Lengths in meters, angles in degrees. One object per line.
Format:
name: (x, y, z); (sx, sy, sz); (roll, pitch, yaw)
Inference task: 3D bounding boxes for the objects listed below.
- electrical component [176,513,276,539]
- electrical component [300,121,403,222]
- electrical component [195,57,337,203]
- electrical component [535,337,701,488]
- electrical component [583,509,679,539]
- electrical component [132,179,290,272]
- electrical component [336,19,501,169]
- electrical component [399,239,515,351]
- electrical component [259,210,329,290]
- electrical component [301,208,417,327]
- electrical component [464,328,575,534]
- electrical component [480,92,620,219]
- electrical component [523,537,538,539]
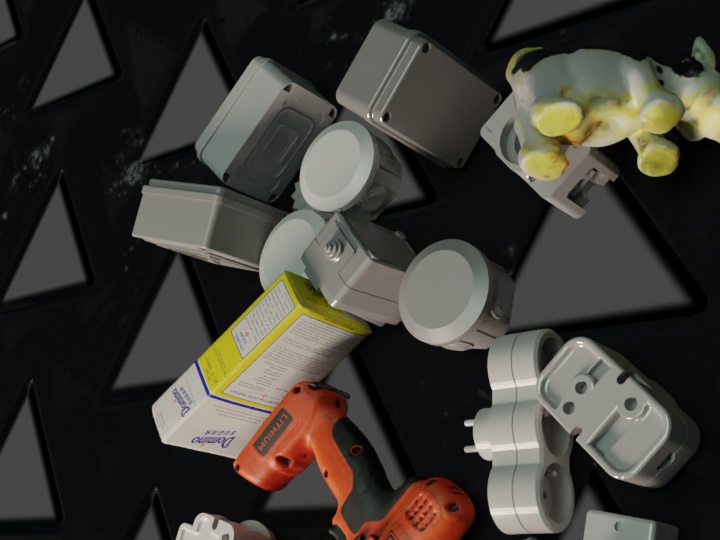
electrical component: (-0.104, 0.231, 0.876); (0.078, 0.057, 0.058); (10, 81, 42)
electrical component: (-0.008, -0.082, 0.915); (0.080, 0.051, 0.080); (-15, 65, 35)
electrical component: (-0.087, -0.128, 0.982); (0.113, 0.078, 0.057); (-54, 51, 12)
electrical component: (0.168, 0.093, 0.695); (0.053, 0.059, 0.095); (-53, 49, 12)
electrical component: (0.154, 0.192, 0.660); (0.047, 0.076, 0.083); (1, 75, 41)
electrical component: (-0.127, -0.037, 0.961); (0.109, 0.109, 0.056); (10, 83, 42)
electrical component: (0.048, -0.136, 0.846); (0.057, 0.113, 0.078); (36, 98, 45)
electrical component: (0.073, 0.021, 0.808); (0.080, 0.051, 0.080); (-16, 64, 35)
electrical component: (-0.043, -0.007, 0.914); (0.080, 0.051, 0.080); (-20, 59, 37)
electrical component: (0.000, 0.000, 0.847); (0.061, 0.096, 0.061); (-50, 49, 20)
electrical component: (0.104, 0.113, 0.747); (0.074, 0.052, 0.138); (-12, 66, 37)
electrical component: (0.137, -0.089, 0.792); (0.050, 0.056, 0.089); (-49, 49, 15)
electrical component: (0.098, 0.211, 0.722); (0.081, 0.043, 0.043); (-33, 56, 27)
